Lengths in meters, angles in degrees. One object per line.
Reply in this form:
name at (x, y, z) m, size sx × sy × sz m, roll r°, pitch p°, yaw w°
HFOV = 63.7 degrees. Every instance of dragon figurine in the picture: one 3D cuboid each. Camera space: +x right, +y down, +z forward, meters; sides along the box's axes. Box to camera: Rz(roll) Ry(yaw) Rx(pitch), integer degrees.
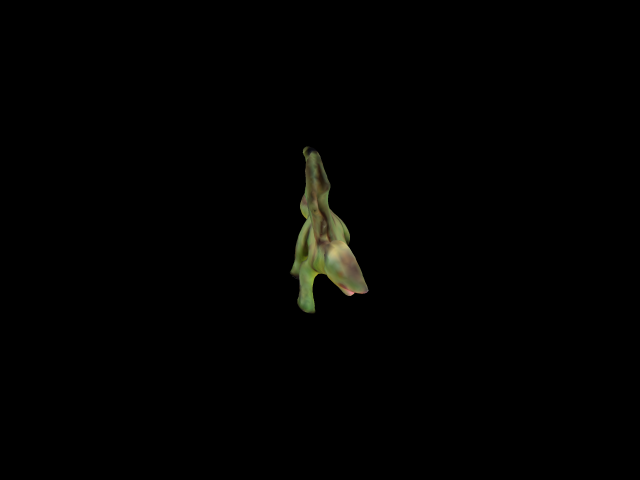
dragon figurine at (0.003, -0.043, 0.850) m, size 0.122 × 0.237 × 0.420 m, roll -8°, pitch 41°, yaw -9°
